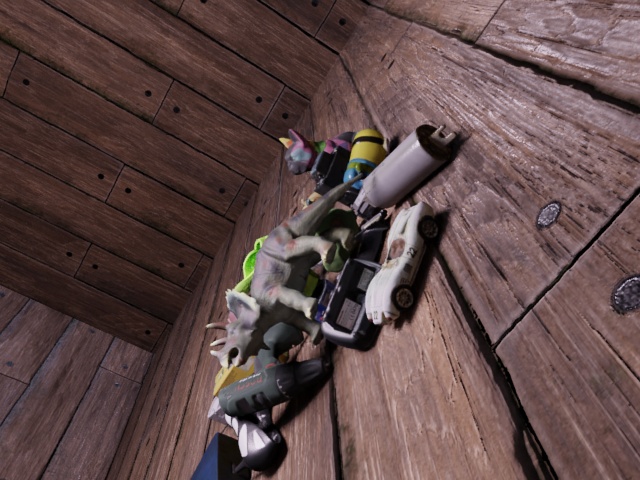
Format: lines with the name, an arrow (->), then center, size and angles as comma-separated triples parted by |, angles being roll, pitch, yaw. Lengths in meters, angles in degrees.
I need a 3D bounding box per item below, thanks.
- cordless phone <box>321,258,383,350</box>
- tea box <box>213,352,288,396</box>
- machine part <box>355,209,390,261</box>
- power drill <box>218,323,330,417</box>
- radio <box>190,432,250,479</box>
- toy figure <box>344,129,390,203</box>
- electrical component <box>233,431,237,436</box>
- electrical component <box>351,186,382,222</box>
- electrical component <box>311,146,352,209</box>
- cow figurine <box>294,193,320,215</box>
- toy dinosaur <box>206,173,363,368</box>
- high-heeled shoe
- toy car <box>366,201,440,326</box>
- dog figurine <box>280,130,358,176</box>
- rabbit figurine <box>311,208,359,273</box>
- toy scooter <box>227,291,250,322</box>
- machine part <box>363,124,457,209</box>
cordless phone -> 0.049, 0.111, 0.915 | 0.184, 0.089, 0.146 | 130, 164, -74
tea box -> -0.152, 0.281, 1.185 | 0.169, 0.098, 0.068 | -54, 17, 17
machine part -> 0.091, 0.008, 1.006 | 0.084, 0.039, 0.139 | -35, 27, 42
power drill -> -0.076, 0.234, 1.019 | 0.232, 0.086, 0.207 | -30, 24, 14
radio -> -0.193, 0.479, 1.008 | 0.131, 0.073, 0.230 | -61, 13, 4
toy figure -> 0.099, -0.166, 1.192 | 0.082, 0.089, 0.180 | -20, 40, 59
electrical component -> -0.162, 0.378, 1.137 | 0.078, 0.045, 0.102 | -63, 15, -11
electrical component -> 0.116, -0.098, 1.096 | 0.119, 0.048, 0.075 | -59, 15, 15
electrical component -> 0.047, -0.147, 1.244 | 0.058, 0.134, 0.115 | -35, 32, 61
cow figurine -> -0.042, -0.043, 1.441 | 0.195, 0.085, 0.127 | -60, 9, -4
toy dinosaur -> -0.061, 0.051, 0.971 | 0.131, 0.192, 0.405 | 60, -132, -62
high-heeled shoe -> -0.115, 0.324, 1.020 | 0.145, 0.086, 0.249 | -50, 24, 32
toy car -> 0.122, 0.035, 0.813 | 0.201, 0.056, 0.073 | -66, 16, -19
dog figurine -> 0.013, -0.224, 1.334 | 0.191, 0.219, 0.108 | -66, 19, -14
rabbit figurine -> -0.002, -0.003, 1.157 | 0.170, 0.121, 0.159 | -35, 21, 48
toy scooter -> -0.167, 0.178, 1.332 | 0.135, 0.075, 0.183 | -47, -16, -4
machine part -> 0.153, -0.129, 0.968 | 0.243, 0.079, 0.079 | -42, 24, 50
